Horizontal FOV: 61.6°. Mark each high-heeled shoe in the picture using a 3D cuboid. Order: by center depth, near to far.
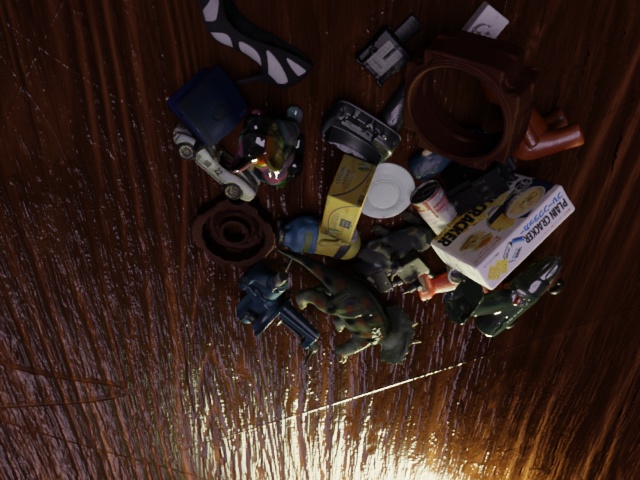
[{"bbox_3d":[-0.110,-0.369,0.908,0.145,0.086,0.248,-14,126,9],"label":"high-heeled shoe"}]

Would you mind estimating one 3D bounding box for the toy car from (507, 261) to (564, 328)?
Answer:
[{"bbox_3d":[0.458,0.128,1.215,0.089,0.053,0.202,37,120,-15],"label":"toy car"}]

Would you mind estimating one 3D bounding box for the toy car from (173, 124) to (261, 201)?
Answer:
[{"bbox_3d":[-0.202,-0.154,1.057,0.056,0.073,0.201,-36,115,28],"label":"toy car"}]

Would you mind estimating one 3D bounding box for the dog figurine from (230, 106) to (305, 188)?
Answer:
[{"bbox_3d":[-0.094,-0.150,0.968,0.109,0.219,0.191,3,123,6],"label":"dog figurine"}]

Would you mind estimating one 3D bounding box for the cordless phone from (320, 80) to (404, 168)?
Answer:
[{"bbox_3d":[0.100,-0.236,0.992,0.146,0.089,0.184,29,109,-14],"label":"cordless phone"}]

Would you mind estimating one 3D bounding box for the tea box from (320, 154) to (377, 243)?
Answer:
[{"bbox_3d":[0.051,-0.075,1.029,0.068,0.098,0.169,21,156,3],"label":"tea box"}]

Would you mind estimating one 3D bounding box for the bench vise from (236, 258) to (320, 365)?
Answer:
[{"bbox_3d":[-0.086,0.162,1.219,0.240,0.129,0.223,42,126,-2],"label":"bench vise"}]

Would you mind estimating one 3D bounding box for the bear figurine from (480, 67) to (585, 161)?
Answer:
[{"bbox_3d":[0.362,-0.243,0.939,0.132,0.120,0.195,-21,114,12],"label":"bear figurine"}]

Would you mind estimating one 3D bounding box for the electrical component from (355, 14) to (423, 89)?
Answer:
[{"bbox_3d":[0.126,-0.332,0.934,0.119,0.048,0.074,-34,116,25],"label":"electrical component"}]

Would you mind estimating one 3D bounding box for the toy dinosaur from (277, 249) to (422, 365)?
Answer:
[{"bbox_3d":[0.081,0.148,1.175,0.192,0.131,0.404,-20,128,24],"label":"toy dinosaur"}]

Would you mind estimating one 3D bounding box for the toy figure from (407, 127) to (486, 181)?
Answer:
[{"bbox_3d":[0.242,-0.171,1.026,0.154,0.064,0.058,-33,78,17],"label":"toy figure"}]

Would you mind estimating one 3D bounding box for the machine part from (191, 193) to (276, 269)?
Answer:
[{"bbox_3d":[-0.182,-0.022,1.154,0.179,0.056,0.179,1,124,2],"label":"machine part"}]

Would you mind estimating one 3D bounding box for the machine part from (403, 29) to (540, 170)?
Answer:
[{"bbox_3d":[0.240,-0.226,0.885,0.202,0.087,0.200,29,149,27],"label":"machine part"}]

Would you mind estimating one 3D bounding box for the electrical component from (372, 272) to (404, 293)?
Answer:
[{"bbox_3d":[0.139,0.093,1.229,0.094,0.021,0.063,-21,120,16],"label":"electrical component"}]

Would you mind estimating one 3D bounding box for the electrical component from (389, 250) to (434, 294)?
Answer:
[{"bbox_3d":[0.188,0.067,1.120,0.078,0.045,0.102,-27,129,17],"label":"electrical component"}]

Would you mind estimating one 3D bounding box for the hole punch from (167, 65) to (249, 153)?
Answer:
[{"bbox_3d":[-0.196,-0.239,0.965,0.142,0.092,0.115,-48,112,-13],"label":"hole punch"}]

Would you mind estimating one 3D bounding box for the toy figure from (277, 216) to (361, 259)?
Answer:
[{"bbox_3d":[-0.003,-0.006,1.138,0.180,0.082,0.089,3,151,-7],"label":"toy figure"}]

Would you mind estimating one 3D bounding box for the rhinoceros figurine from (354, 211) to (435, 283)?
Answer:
[{"bbox_3d":[0.152,0.020,1.155,0.190,0.073,0.112,-31,128,20],"label":"rhinoceros figurine"}]

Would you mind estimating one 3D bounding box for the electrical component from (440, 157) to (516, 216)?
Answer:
[{"bbox_3d":[0.301,-0.123,1.020,0.134,0.115,0.058,-32,121,23],"label":"electrical component"}]

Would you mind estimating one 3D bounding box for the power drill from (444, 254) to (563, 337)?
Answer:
[{"bbox_3d":[0.372,0.109,1.116,0.207,0.086,0.232,0,133,-37],"label":"power drill"}]
